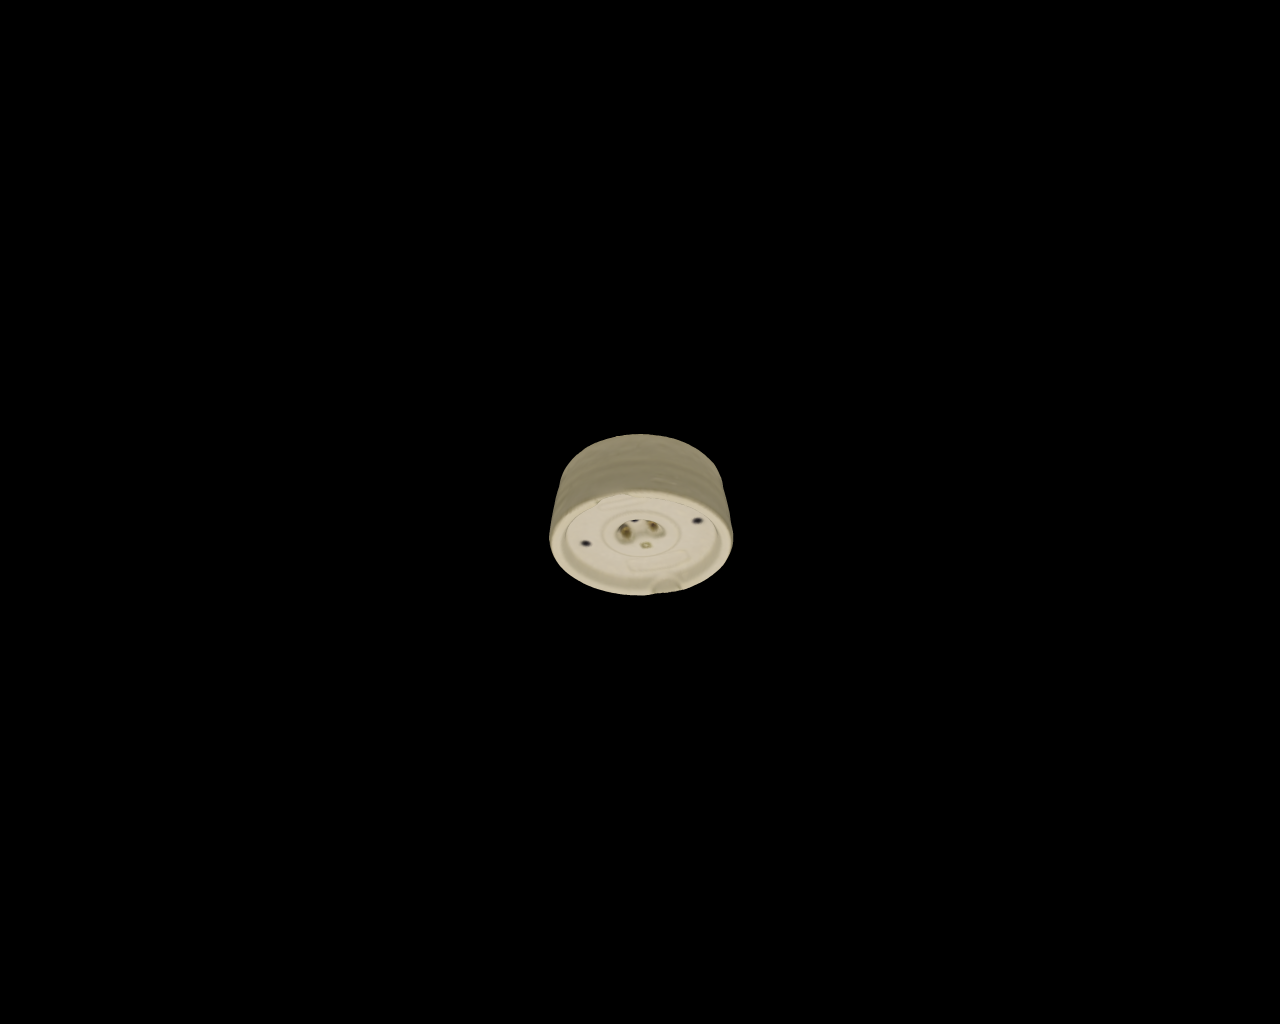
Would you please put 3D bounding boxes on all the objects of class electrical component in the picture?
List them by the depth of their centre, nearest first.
[{"bbox_3d":[0.001,-0.003,0.650,0.108,0.060,0.108,0,-37,0],"label":"electrical component"}]
